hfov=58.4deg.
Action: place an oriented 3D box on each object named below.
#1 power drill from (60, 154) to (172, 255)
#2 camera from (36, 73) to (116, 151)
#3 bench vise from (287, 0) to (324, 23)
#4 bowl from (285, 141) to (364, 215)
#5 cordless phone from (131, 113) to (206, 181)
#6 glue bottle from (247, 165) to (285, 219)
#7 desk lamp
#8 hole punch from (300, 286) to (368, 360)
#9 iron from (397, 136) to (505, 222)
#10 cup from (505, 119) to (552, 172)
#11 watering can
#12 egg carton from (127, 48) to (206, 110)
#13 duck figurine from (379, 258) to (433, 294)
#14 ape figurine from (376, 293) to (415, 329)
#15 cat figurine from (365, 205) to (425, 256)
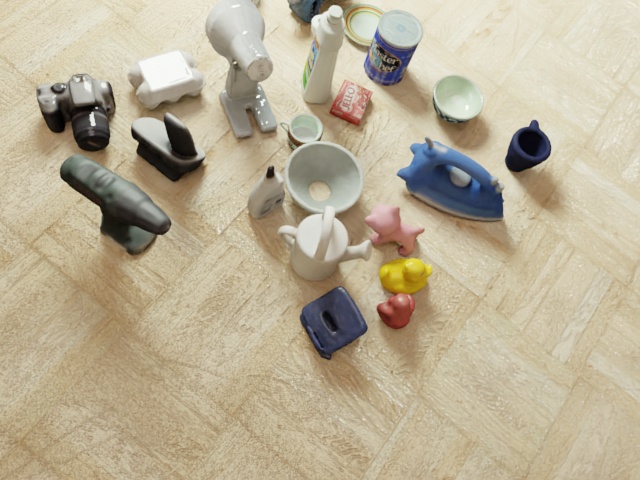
[{"bbox_3d":[-0.353,-0.052,1.027,0.229,0.208,0.076,35,67,4],"label":"power drill"},{"bbox_3d":[-0.479,-0.251,1.140,0.143,0.100,0.137,-12,72,-15],"label":"camera"},{"bbox_3d":[0.017,-0.613,1.309,0.121,0.219,0.207,26,67,1],"label":"bench vise"},{"bbox_3d":[0.005,-0.117,1.193,0.167,0.074,0.167,4,68,-9],"label":"bowl"},{"bbox_3d":[-0.299,-0.211,1.112,0.147,0.185,0.094,34,67,4],"label":"cordless phone"},{"bbox_3d":[-0.100,-0.100,1.113,0.078,0.173,0.037,-31,77,-20],"label":"glue bottle"},{"bbox_3d":[-0.152,-0.355,1.180,0.118,0.213,0.203,-19,73,-17],"label":"desk lamp"},{"bbox_3d":[0.024,0.157,1.081,0.101,0.091,0.108,-27,76,-19],"label":"hole punch"},{"bbox_3d":[0.303,-0.132,1.218,0.258,0.141,0.119,27,67,1],"label":"iron"},{"bbox_3d":[0.464,-0.208,1.303,0.091,0.095,0.118,17,67,-3],"label":"cup"},{"bbox_3d":[0.010,0.002,1.083,0.173,0.194,0.101,-5,70,-12],"label":"watering can"},{"bbox_3d":[-0.326,-0.343,1.221,0.150,0.069,0.107,-25,75,-18],"label":"egg carton"},{"bbox_3d":[0.175,0.065,1.148,0.104,0.086,0.077,3,68,-9],"label":"duck figurine"},{"bbox_3d":[0.152,0.131,1.115,0.078,0.092,0.076,3,68,-9],"label":"ape figurine"},{"bbox_3d":[0.150,-0.030,1.163,0.128,0.117,0.067,18,67,-3],"label":"cat figurine"}]
